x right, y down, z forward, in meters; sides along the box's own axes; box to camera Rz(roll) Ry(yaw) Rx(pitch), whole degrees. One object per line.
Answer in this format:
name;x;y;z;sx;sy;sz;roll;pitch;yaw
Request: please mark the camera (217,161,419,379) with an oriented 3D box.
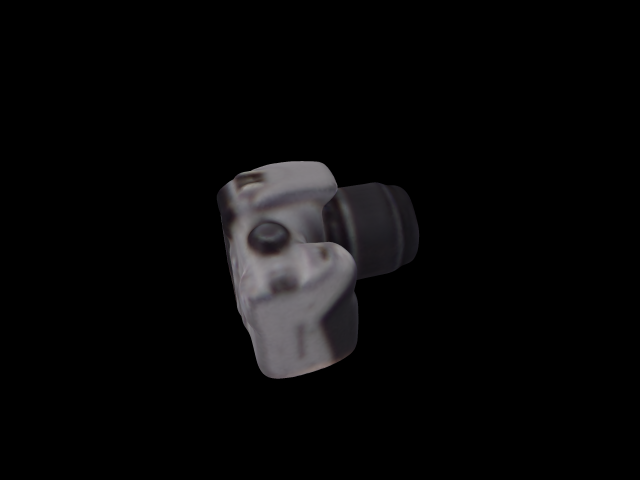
camera;0.004;0.001;0.400;0.137;0.101;0.143;-11;39;-13
